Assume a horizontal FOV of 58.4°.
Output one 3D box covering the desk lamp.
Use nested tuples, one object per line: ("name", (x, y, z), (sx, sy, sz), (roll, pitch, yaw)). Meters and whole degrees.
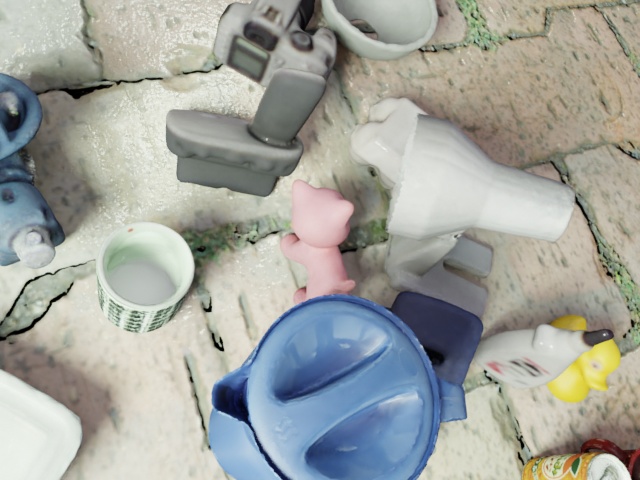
("desk lamp", (0.144, -0.021, 0.605), (0.203, 0.213, 0.118), (22, 63, -11))

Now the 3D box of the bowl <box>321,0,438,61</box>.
("bowl", (0.070, -0.304, 0.776), (0.168, 0.074, 0.167), (8, 66, -17))

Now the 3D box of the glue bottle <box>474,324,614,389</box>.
("glue bottle", (0.240, 0.117, 0.607), (0.078, 0.173, 0.037), (29, 61, -7))

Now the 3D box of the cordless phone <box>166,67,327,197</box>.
("cordless phone", (-0.078, -0.128, 0.583), (0.148, 0.184, 0.094), (4, 67, -19))

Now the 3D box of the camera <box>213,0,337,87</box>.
("camera", (-0.038, -0.263, 0.703), (0.143, 0.100, 0.137), (27, 62, -8))

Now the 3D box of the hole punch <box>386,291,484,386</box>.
("hole punch", (0.108, 0.118, 0.604), (0.109, 0.091, 0.101), (20, 63, -12))

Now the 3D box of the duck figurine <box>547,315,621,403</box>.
("duck figurine", (0.314, 0.135, 0.677), (0.078, 0.086, 0.104), (15, 64, -14))

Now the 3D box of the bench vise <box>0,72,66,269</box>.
("bench vise", (-0.270, -0.087, 0.473), (0.207, 0.219, 0.122), (42, 61, 0))

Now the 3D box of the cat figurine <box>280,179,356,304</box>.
("cat figurine", (0.005, 0.002, 0.598), (0.067, 0.117, 0.128), (-12, 73, -24))

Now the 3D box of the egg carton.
("egg carton", (0.111, -0.105, 0.711), (0.150, 0.069, 0.107), (36, 61, -3))
